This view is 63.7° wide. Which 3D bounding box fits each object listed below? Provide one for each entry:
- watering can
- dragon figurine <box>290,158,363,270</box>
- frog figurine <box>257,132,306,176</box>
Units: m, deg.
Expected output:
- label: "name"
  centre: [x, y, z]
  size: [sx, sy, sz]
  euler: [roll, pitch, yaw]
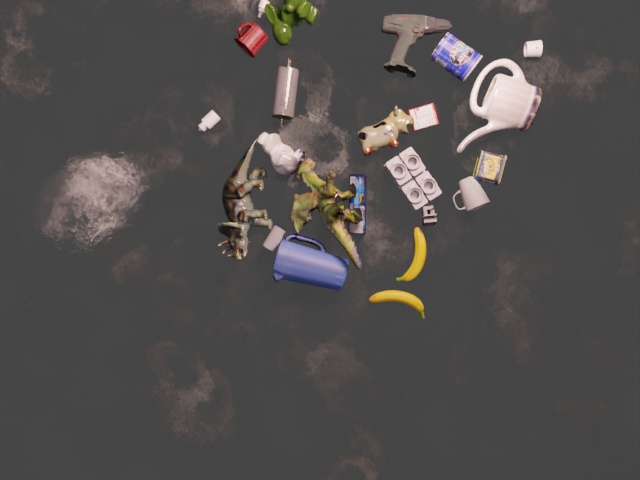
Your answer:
- label: "watering can"
  centre: [0.593, -0.419, 1.695]
  size: [0.224, 0.348, 0.104]
  euler: [20, 0, 3]
- label: "dragon figurine"
  centre: [0.005, -0.086, 1.718]
  size: [0.241, 0.414, 0.122]
  euler: [-17, -13, 38]
- label: "frog figurine"
  centre: [-0.140, -0.287, 1.724]
  size: [0.159, 0.120, 0.140]
  euler: [18, 31, -14]
